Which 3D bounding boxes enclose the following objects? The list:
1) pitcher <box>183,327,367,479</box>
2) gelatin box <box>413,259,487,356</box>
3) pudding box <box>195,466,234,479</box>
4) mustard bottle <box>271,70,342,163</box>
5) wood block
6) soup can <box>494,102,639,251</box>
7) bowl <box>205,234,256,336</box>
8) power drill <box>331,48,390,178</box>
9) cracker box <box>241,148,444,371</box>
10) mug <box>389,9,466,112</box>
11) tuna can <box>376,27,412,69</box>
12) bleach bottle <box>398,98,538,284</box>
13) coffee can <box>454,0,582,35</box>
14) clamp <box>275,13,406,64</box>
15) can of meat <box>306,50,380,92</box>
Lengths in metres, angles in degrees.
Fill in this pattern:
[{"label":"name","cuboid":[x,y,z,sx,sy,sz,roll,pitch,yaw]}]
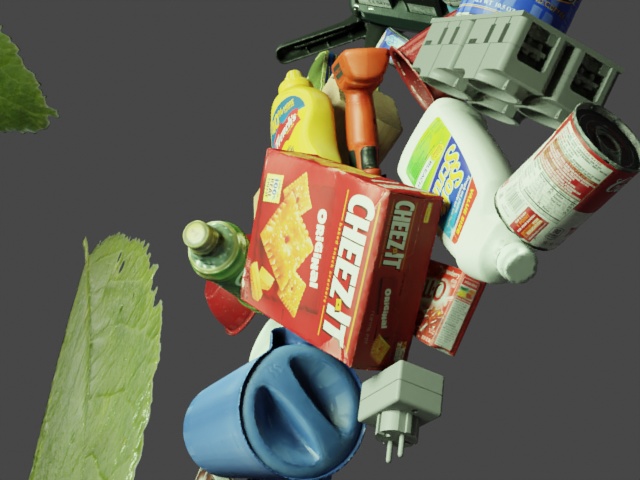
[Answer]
[{"label":"pitcher","cuboid":[-0.057,0.198,1.106,0.149,0.145,0.243,-60,12,-25]},{"label":"gelatin box","cuboid":[0.107,0.058,0.969,0.073,0.030,0.089,-65,20,0]},{"label":"pudding box","cuboid":[-0.136,0.329,1.259,0.113,0.039,0.090,-65,19,0]},{"label":"mustard bottle","cuboid":[-0.019,-0.113,1.192,0.096,0.058,0.191,-49,39,46]},{"label":"wood block","cuboid":[0.006,-0.092,1.319,0.206,0.090,0.091,-56,21,26]},{"label":"soup can","cuboid":[0.191,-0.047,0.824,0.102,0.068,0.068,-50,24,38]},{"label":"bowl","cuboid":[-0.120,0.052,1.524,0.162,0.055,0.162,-52,23,32]},{"label":"power drill","cuboid":[0.050,-0.107,1.142,0.184,0.057,0.187,179,88,-82]},{"label":"cracker box","cuboid":[0.011,0.012,1.013,0.214,0.072,0.164,25,107,55]},{"label":"mug","cuboid":[0.133,-0.174,1.093,0.081,0.117,0.093,-34,60,0]},{"label":"tuna can","cuboid":[0.105,-0.206,1.208,0.034,0.086,0.086,-58,20,14]},{"label":"bleach bottle","cuboid":[0.141,-0.039,0.954,0.103,0.068,0.251,-60,22,18]},{"label":"coffee can","cuboid":[0.199,-0.248,0.989,0.140,0.102,0.103,-65,19,1]},{"label":"clamp","cuboid":[0.068,-0.260,1.316,0.209,0.036,0.165,-36,39,-21]},{"label":"can of meat","cuboid":[0.027,-0.191,1.392,0.058,0.083,0.102,-46,27,43]}]
